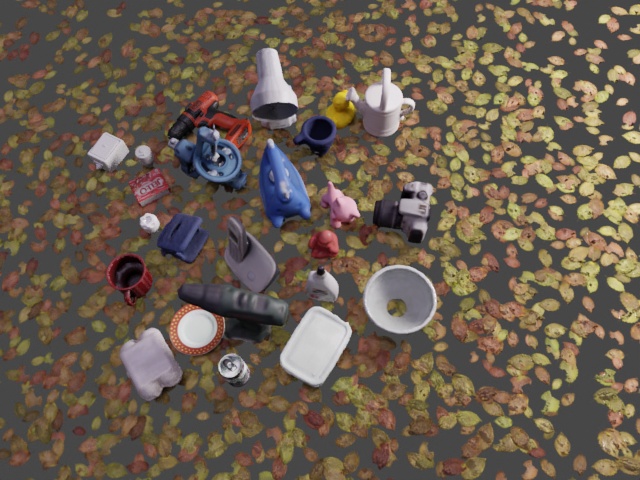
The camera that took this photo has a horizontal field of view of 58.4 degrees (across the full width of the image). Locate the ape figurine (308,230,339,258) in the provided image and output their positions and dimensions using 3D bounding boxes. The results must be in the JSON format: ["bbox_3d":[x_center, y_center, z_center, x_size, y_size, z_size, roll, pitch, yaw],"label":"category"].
[{"bbox_3d":[0.013,0.005,1.388,0.077,0.092,0.076,37,71,17],"label":"ape figurine"}]

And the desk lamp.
[{"bbox_3d":[-0.124,-0.381,1.503,0.118,0.213,0.203,-9,65,-2],"label":"desk lamp"}]

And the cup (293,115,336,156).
[{"bbox_3d":[-0.014,-0.261,1.510,0.118,0.095,0.091,-24,67,-9],"label":"cup"}]

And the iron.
[{"bbox_3d":[-0.106,-0.168,1.444,0.118,0.141,0.258,-16,66,-6],"label":"iron"}]

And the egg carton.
[{"bbox_3d":[-0.380,0.279,1.284,0.107,0.069,0.150,-33,68,-13],"label":"egg carton"}]

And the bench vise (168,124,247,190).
[{"bbox_3d":[-0.294,-0.212,1.426,0.207,0.220,0.121,6,65,5],"label":"bench vise"}]

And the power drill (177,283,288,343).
[{"bbox_3d":[-0.180,0.159,1.257,0.229,0.208,0.075,7,65,5],"label":"power drill"}]

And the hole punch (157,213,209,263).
[{"bbox_3d":[-0.343,-0.011,1.405,0.101,0.091,0.109,22,68,12],"label":"hole punch"}]

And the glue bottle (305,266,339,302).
[{"bbox_3d":[0.003,0.095,1.301,0.078,0.173,0.037,7,65,5],"label":"glue bottle"}]

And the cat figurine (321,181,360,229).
[{"bbox_3d":[0.049,-0.088,1.415,0.067,0.118,0.127,-24,67,-9],"label":"cat figurine"}]

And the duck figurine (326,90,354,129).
[{"bbox_3d":[0.054,-0.361,1.559,0.077,0.086,0.105,22,68,12],"label":"duck figurine"}]

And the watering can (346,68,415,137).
[{"bbox_3d":[0.157,-0.364,1.498,0.173,0.194,0.101,-14,65,-5],"label":"watering can"}]

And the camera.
[{"bbox_3d":[0.203,-0.079,1.416,0.136,0.101,0.143,8,66,6],"label":"camera"}]

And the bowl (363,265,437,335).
[{"bbox_3d":[0.182,0.147,1.326,0.167,0.075,0.167,-1,65,1],"label":"bowl"}]

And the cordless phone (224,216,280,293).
[{"bbox_3d":[-0.166,0.031,1.329,0.094,0.185,0.147,-42,71,-16],"label":"cordless phone"}]
